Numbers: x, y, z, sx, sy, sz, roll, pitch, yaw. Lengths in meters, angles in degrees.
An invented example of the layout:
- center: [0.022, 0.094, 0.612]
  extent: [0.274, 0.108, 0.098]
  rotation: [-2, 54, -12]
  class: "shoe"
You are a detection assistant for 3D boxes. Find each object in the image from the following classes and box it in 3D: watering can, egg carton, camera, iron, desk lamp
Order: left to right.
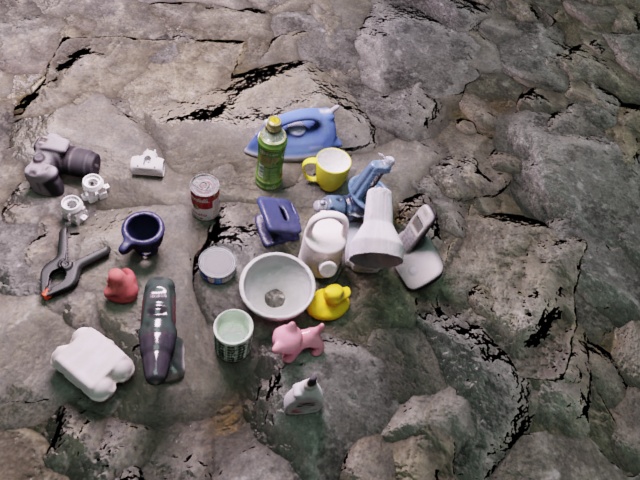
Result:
- center: [-0.605, -0.183, 1.359]
  extent: [0.137, 0.101, 0.143]
  rotation: [11, 56, -3]
  class: "camera"
- center: [-0.446, 0.243, 1.129]
  extent: [0.150, 0.069, 0.107]
  rotation: [34, 58, 12]
  class: "egg carton"
- center: [-0.068, -0.290, 1.500]
  extent: [0.259, 0.141, 0.118]
  rotation: [-11, 60, -16]
  class: "iron"
- center: [0.014, 0.005, 1.291]
  extent: [0.101, 0.194, 0.172]
  rotation: [-17, 62, -20]
  class: "watering can"
- center: [0.118, -0.006, 1.305]
  extent: [0.118, 0.213, 0.203]
  rotation: [6, 56, -6]
  class: "desk lamp"

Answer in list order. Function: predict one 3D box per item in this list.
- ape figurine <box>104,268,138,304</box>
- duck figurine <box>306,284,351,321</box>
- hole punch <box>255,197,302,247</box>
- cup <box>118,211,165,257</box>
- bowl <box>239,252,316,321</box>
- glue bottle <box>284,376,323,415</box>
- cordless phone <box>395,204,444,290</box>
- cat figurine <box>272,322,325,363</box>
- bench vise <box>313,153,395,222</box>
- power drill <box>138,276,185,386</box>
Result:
- center: [-0.426, 0.091, 1.218]
  extent: [0.078, 0.092, 0.076]
  rotation: [-35, 69, -27]
  class: "ape figurine"
- center: [0.021, 0.130, 1.276]
  extent: [0.105, 0.086, 0.077]
  rotation: [-10, 59, -16]
  class: "duck figurine"
- center: [-0.098, -0.053, 1.371]
  extent: [0.101, 0.091, 0.108]
  rotation: [-14, 61, -18]
  class: "hole punch"
- center: [-0.398, 0.005, 1.277]
  extent: [0.091, 0.095, 0.118]
  rotation: [31, 57, 11]
  class: "cup"
- center: [-0.096, 0.115, 1.272]
  extent: [0.167, 0.075, 0.167]
  rotation: [5, 57, -7]
  class: "bowl"
- center: [-0.025, 0.296, 1.107]
  extent: [0.078, 0.173, 0.037]
  rotation: [-5, 58, -13]
  class: "glue bottle"
- center: [0.237, 0.017, 1.329]
  extent: [0.094, 0.185, 0.147]
  rotation: [-17, 62, -20]
  class: "cordless phone"
- center: [-0.048, 0.204, 1.196]
  extent: [0.128, 0.118, 0.067]
  rotation: [-14, 61, -18]
  class: "cat figurine"
- center: [0.097, -0.105, 1.362]
  extent: [0.208, 0.220, 0.121]
  rotation: [-30, 66, -25]
  class: "bench vise"
- center: [-0.303, 0.197, 1.100]
  extent: [0.076, 0.208, 0.229]
  rotation: [-3, 58, -12]
  class: "power drill"
